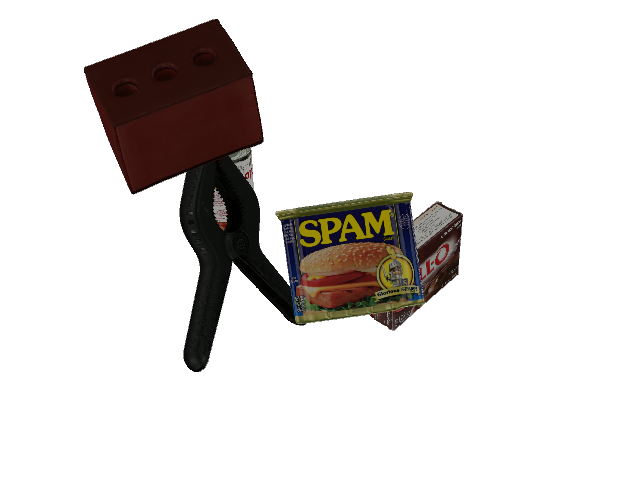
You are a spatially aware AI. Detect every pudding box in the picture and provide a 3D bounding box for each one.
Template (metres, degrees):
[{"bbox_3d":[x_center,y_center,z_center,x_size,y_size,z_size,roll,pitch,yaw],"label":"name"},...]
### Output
[{"bbox_3d":[0.098,0.025,1.100,0.039,0.090,0.113,31,54,29],"label":"pudding box"}]

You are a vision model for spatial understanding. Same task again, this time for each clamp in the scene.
[{"bbox_3d":[-0.081,0.008,1.025,0.036,0.210,0.164,-8,1,39],"label":"clamp"}]

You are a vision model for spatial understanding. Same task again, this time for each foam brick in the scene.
[{"bbox_3d":[-0.077,-0.071,0.563,0.078,0.053,0.051,-23,-36,-11],"label":"foam brick"}]

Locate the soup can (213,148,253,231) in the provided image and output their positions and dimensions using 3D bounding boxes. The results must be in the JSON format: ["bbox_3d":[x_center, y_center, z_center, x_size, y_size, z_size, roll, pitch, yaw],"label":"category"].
[{"bbox_3d":[-0.111,-0.059,1.238,0.068,0.102,0.068,-1,29,0],"label":"soup can"}]

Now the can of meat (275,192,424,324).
[{"bbox_3d":[0.023,0.013,0.788,0.102,0.084,0.057,-8,-1,3],"label":"can of meat"}]
